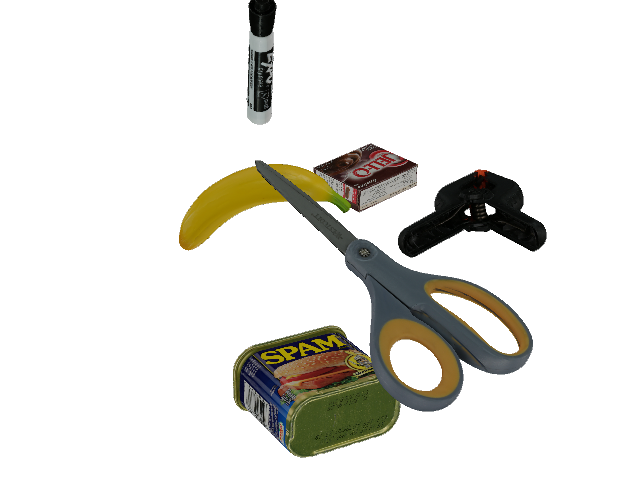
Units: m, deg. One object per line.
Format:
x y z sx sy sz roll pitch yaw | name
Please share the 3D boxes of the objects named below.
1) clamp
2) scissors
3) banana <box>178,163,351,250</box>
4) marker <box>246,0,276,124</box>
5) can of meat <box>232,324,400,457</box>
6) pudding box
0.146 -0.025 0.932 0.120 0.039 0.171 6 25 20 | clamp
0.020 0.025 0.594 0.202 0.016 0.096 29 52 18 | scissors
-0.070 -0.036 1.040 0.198 0.069 0.037 -12 19 29 | banana
-0.043 -0.128 0.763 0.020 0.020 0.121 0 -33 -4 | marker
-0.002 0.113 0.802 0.101 0.057 0.084 -12 27 -29 | can of meat
0.061 -0.085 1.431 0.113 0.039 0.090 -28 39 -34 | pudding box
